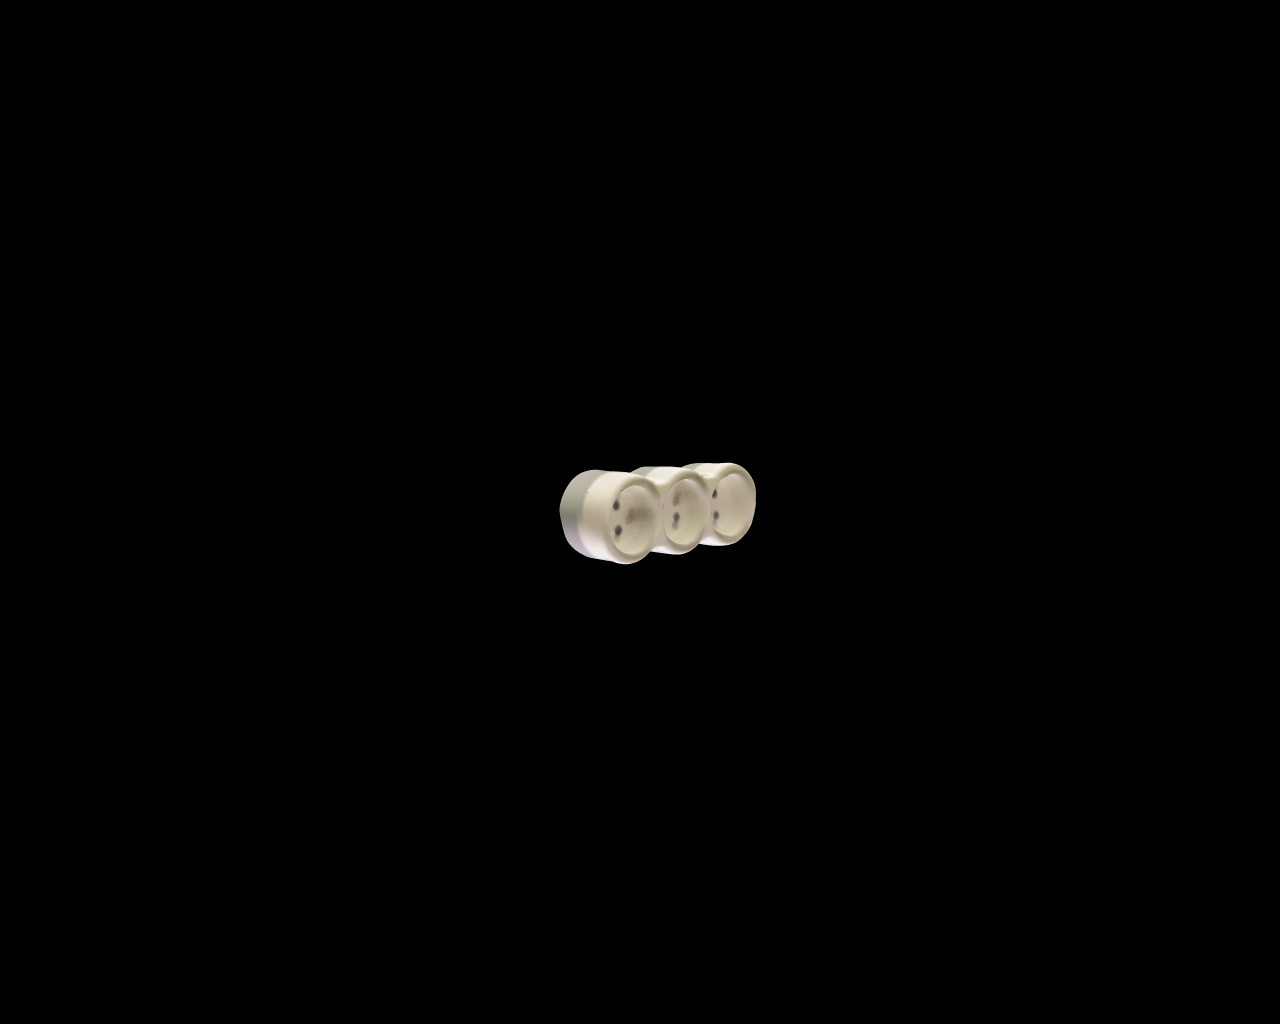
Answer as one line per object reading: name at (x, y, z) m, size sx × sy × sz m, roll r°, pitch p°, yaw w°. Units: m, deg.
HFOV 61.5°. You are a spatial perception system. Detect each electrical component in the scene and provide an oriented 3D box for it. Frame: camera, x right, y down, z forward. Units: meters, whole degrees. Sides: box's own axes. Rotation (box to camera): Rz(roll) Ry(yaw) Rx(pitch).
electrical component at (0.001, -0.003, 0.650) m, size 0.074 × 0.052 × 0.138 m, roll 6°, pitch 9°, yaw 43°
